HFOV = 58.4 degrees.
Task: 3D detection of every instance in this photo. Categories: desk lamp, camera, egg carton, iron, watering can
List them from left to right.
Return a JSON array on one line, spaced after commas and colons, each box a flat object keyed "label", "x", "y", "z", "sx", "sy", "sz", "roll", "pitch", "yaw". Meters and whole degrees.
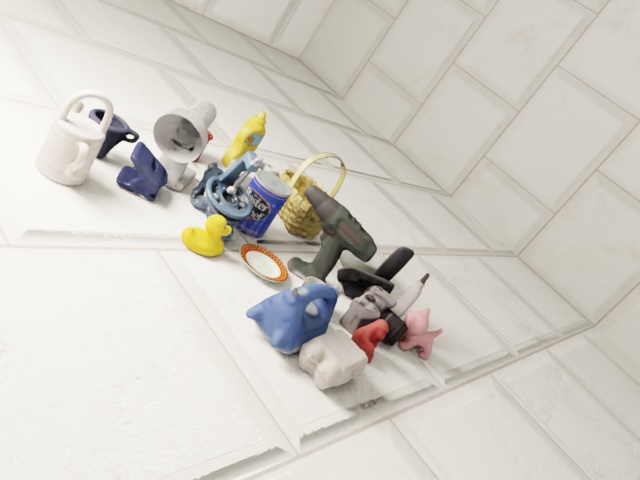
[{"label": "watering can", "x": -0.483, "y": -0.217, "z": 1.136, "sx": 0.172, "sy": 0.194, "sz": 0.101, "roll": 45, "pitch": 24, "yaw": 20}, {"label": "desk lamp", "x": -0.327, "y": -0.230, "z": 1.362, "sx": 0.118, "sy": 0.213, "sz": 0.203, "roll": 33, "pitch": 22, "yaw": -8}, {"label": "iron", "x": -0.023, "y": 0.138, "z": 1.169, "sx": 0.118, "sy": 0.141, "sz": 0.259, "roll": 46, "pitch": 24, "yaw": 23}, {"label": "egg carton", "x": 0.027, "y": 0.238, "z": 1.139, "sx": 0.107, "sy": 0.069, "sz": 0.151, "roll": 45, "pitch": 24, "yaw": 21}, {"label": "camera", "x": 0.142, "y": 0.185, "z": 1.369, "sx": 0.136, "sy": 0.100, "sz": 0.143, "roll": 42, "pitch": 23, "yaw": 13}]

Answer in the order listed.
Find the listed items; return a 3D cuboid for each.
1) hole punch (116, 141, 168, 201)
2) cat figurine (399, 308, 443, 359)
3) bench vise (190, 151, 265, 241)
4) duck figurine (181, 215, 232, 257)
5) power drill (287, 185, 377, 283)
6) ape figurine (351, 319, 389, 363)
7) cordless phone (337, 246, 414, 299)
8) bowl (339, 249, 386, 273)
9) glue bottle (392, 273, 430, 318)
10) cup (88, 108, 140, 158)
[{"label": "hole punch", "x": -0.389, "y": -0.157, "z": 1.290, "sx": 0.101, "sy": 0.091, "sz": 0.108, "roll": 27, "pitch": 24, "yaw": -20}, {"label": "cat figurine", "x": 0.249, "y": 0.223, "z": 1.427, "sx": 0.128, "sy": 0.117, "sz": 0.067, "roll": 25, "pitch": 24, "yaw": -25}, {"label": "bench vise", "x": -0.220, "y": -0.136, "z": 1.322, "sx": 0.207, "sy": 0.219, "sz": 0.122, "roll": 48, "pitch": 25, "yaw": 27}, {"label": "duck figurine", "x": -0.240, "y": -0.018, "z": 1.237, "sx": 0.105, "sy": 0.086, "sz": 0.077, "roll": 15, "pitch": 30, "yaw": -42}, {"label": "power drill", "x": 0.013, "y": 0.005, "z": 1.396, "sx": 0.230, "sy": 0.208, "sz": 0.075, "roll": 34, "pitch": 22, "yaw": -6}, {"label": "ape figurine", "x": 0.119, "y": 0.217, "z": 1.284, "sx": 0.076, "sy": 0.092, "sz": 0.078, "roll": 47, "pitch": 25, "yaw": 26}, {"label": "cordless phone", "x": 0.146, "y": 0.072, "z": 1.488, "sx": 0.148, "sy": 0.185, "sz": 0.094, "roll": 22, "pitch": 26, "yaw": -32}, {"label": "bowl", "x": 0.108, "y": 0.054, "z": 1.614, "sx": 0.168, "sy": 0.074, "sz": 0.167, "roll": 30, "pitch": 23, "yaw": -14}, {"label": "glue bottle", "x": 0.227, "y": 0.149, "z": 1.468, "sx": 0.037, "sy": 0.173, "sz": 0.078, "roll": 40, "pitch": 22, "yaw": 10}, {"label": "cup", "x": -0.479, "y": -0.230, "z": 1.298, "sx": 0.118, "sy": 0.095, "sz": 0.091, "roll": 22, "pitch": 26, "yaw": -30}]
